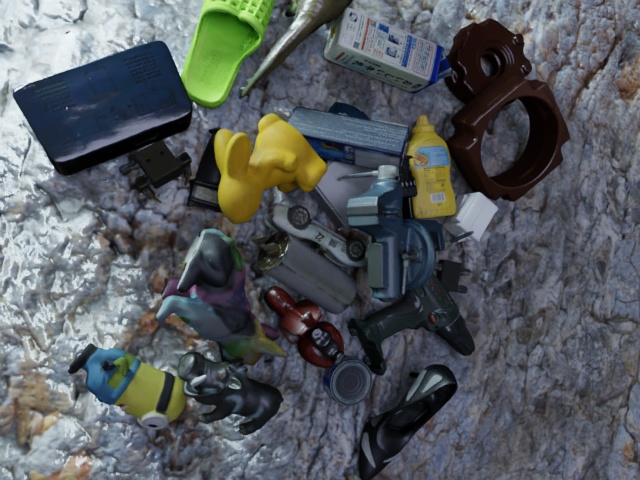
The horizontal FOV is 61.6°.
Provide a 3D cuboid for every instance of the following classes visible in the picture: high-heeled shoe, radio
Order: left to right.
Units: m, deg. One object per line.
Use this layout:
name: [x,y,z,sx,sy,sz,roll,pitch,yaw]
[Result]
radio: [-0.314,-0.197,0.808,0.230,0.073,0.131,-27,89,-17]
high-heeled shoe: [0.159,0.332,0.953,0.086,0.145,0.248,30,78,-17]

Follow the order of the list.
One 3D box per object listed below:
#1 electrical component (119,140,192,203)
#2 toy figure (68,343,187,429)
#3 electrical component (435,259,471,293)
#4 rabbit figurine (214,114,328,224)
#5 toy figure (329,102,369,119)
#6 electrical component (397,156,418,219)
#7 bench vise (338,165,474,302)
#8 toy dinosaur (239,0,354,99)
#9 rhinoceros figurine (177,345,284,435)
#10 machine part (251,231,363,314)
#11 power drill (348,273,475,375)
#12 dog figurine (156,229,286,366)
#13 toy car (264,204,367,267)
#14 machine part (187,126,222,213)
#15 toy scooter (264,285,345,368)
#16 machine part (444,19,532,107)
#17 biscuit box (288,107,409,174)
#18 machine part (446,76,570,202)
electrical component: [-0.255,-0.110,0.857,0.102,0.045,0.078,-40,74,-19]
toy figure: [-0.288,0.219,0.823,0.180,0.082,0.089,40,79,-14]
electrical component: [0.251,0.072,1.053,0.094,0.021,0.063,13,86,-20]
rabbit figurine: [-0.096,-0.106,0.849,0.173,0.122,0.162,-48,126,-13]
toy figure: [0.086,-0.199,0.974,0.154,0.058,0.064,23,95,-23]
electrical component: [0.141,-0.092,0.986,0.048,0.075,0.119,-6,95,-21]
bench vise: [0.144,-0.012,0.907,0.240,0.129,0.223,0,78,-45]
toy dinosaur: [0.021,-0.421,0.874,0.105,0.199,0.471,41,85,-14]
rhinoceros figurine: [-0.144,0.237,0.846,0.190,0.112,0.073,36,33,-29]
machine part: [-0.019,0.057,0.902,0.243,0.079,0.079,34,78,-33]
power drill: [0.169,0.162,0.993,0.207,0.086,0.232,-30,98,-14]
dog figurine: [-0.136,0.106,0.861,0.219,0.109,0.191,32,97,-22]
toy car: [-0.002,-0.003,0.932,0.201,0.073,0.056,30,78,-18]
machine part: [-0.171,-0.116,0.890,0.084,0.039,0.138,11,88,-12]
toy scooter: [-0.015,0.150,0.895,0.075,0.135,0.183,-46,106,-16]
machine part: [0.333,-0.345,1.066,0.179,0.056,0.179,0,90,-19]
biscuit box: [0.044,-0.168,0.901,0.203,0.059,0.063,14,64,12]
machine part: [0.358,-0.192,1.029,0.201,0.087,0.201,-40,116,-2]
